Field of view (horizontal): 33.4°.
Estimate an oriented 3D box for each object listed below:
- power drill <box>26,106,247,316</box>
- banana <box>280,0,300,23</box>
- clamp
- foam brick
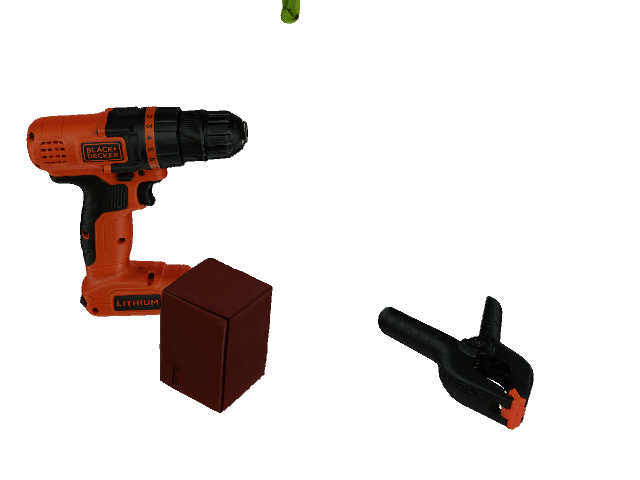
[{"bbox_3d":[-0.149,-0.027,0.927,0.184,0.188,0.057,-2,27,3],"label":"power drill"},{"bbox_3d":[-0.080,-0.188,0.673,0.198,0.069,0.037,20,-34,30],"label":"banana"},{"bbox_3d":[0.139,0.098,0.928,0.120,0.039,0.172,-15,36,-22],"label":"clamp"},{"bbox_3d":[-0.069,0.061,0.694,0.053,0.078,0.051,24,37,24],"label":"foam brick"}]
